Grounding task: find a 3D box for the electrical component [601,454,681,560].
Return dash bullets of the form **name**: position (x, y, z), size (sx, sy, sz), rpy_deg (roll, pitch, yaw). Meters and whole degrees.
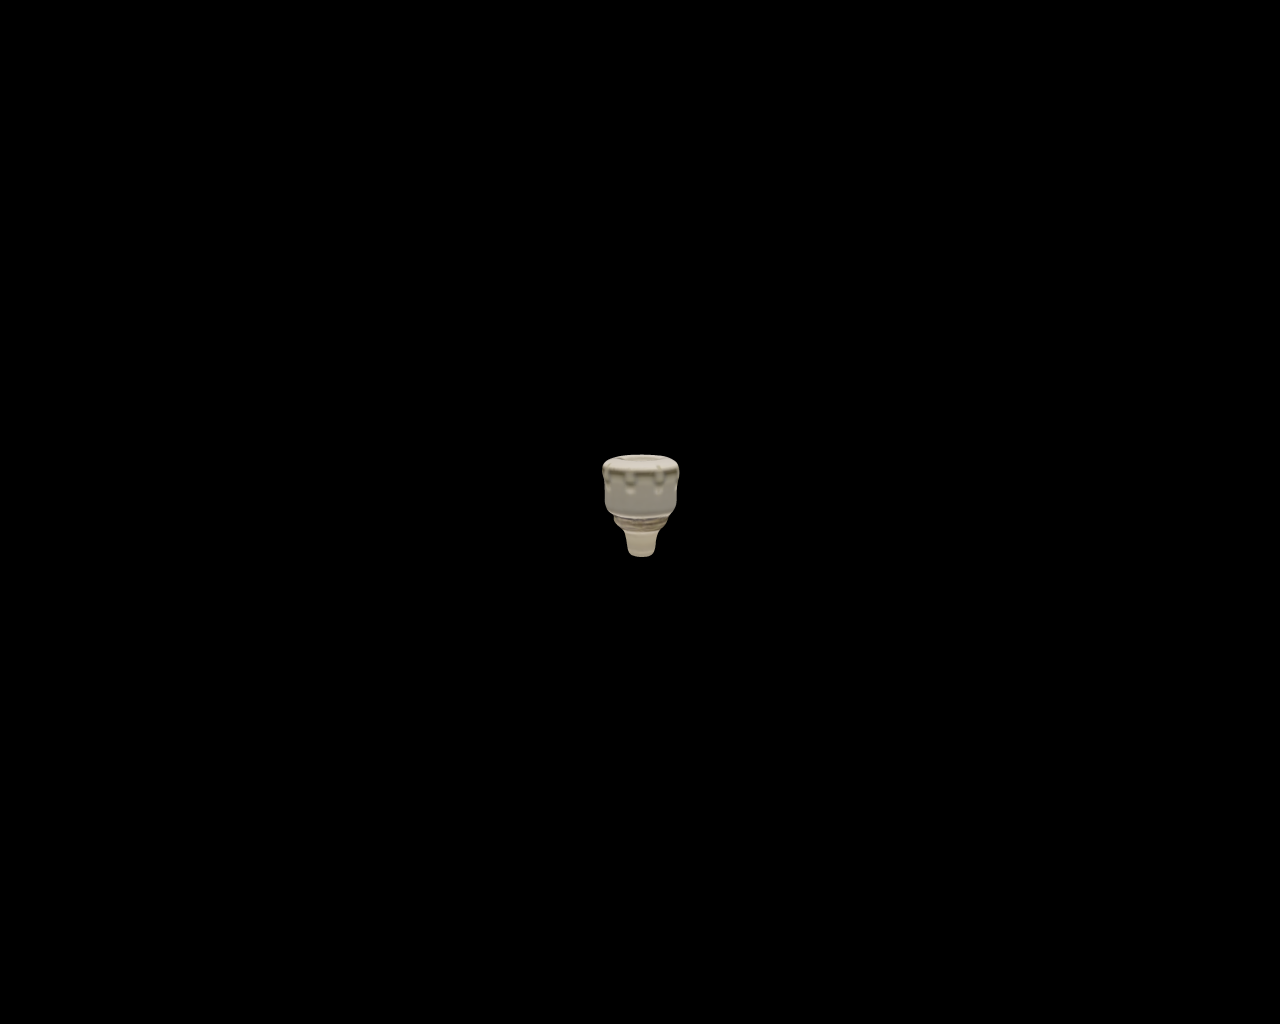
- **electrical component**: position (0.001, -0.003, 0.650), size (0.048, 0.062, 0.048), rpy_deg (0, 11, 0)
